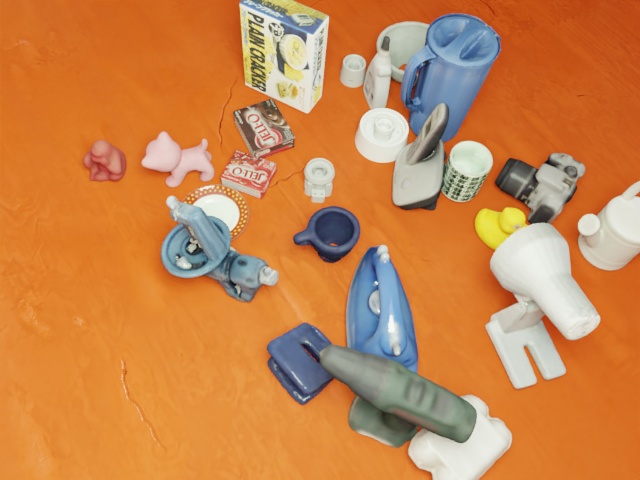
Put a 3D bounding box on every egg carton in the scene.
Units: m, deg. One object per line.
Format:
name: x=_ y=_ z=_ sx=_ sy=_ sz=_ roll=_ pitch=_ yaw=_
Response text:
egg carton: x=0.214 y=0.312 z=0.876 sx=0.150 sy=0.069 sz=0.107 roll=-36 pitch=70 yaw=-21

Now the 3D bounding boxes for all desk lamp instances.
desk lamp: x=0.350 y=0.105 z=0.916 sx=0.118 sy=0.213 sz=0.203 roll=-14 pitch=64 yaw=-12

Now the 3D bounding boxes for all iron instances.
iron: x=0.103 y=0.097 z=0.942 sx=0.118 sy=0.141 sz=0.258 roll=-1 pitch=62 yaw=-5

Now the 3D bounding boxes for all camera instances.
camera: x=0.422 y=-0.119 z=1.107 sx=0.136 sy=0.101 sz=0.143 roll=32 pitch=64 yaw=12

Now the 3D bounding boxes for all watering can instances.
watering can: x=0.543 y=-0.027 z=1.014 sx=0.173 sy=0.194 sz=0.100 roll=-28 pitch=67 yaw=-18

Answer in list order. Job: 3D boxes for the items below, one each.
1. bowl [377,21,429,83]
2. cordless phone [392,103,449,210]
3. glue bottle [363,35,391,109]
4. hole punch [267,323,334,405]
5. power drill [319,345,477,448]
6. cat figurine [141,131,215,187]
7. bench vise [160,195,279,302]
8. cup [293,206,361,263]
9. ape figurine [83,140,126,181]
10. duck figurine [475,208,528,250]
bowl: x=0.202 y=-0.394 z=1.253 sx=0.167 sy=0.075 sz=0.167 roll=2 pitch=62 yaw=-3
cordless phone: x=0.195 y=-0.151 z=1.059 sx=0.094 sy=0.185 sz=0.147 roll=6 pitch=61 yaw=-1
glue bottle: x=0.123 y=-0.343 z=1.163 sx=0.037 sy=0.173 sz=0.078 roll=-10 pitch=63 yaw=-9
hole punch: x=-0.023 y=0.188 z=0.911 sx=0.101 sy=0.091 sz=0.108 roll=-37 pitch=70 yaw=-21
power drill: x=0.100 y=0.234 z=0.829 sx=0.229 sy=0.208 sz=0.076 roll=20 pitch=62 yaw=6
cat figurine: x=-0.265 y=-0.157 z=1.063 sx=0.128 sy=0.118 sz=0.067 roll=-15 pitch=64 yaw=-12
bench vise: x=-0.166 y=0.004 z=0.926 sx=0.207 sy=0.220 sz=0.121 roll=5 pitch=61 yaw=-1
cup: x=0.009 y=0.004 z=1.011 sx=0.118 sy=0.095 sz=0.091 roll=-13 pitch=63 yaw=-11
ape figurine: x=-0.400 y=-0.152 z=1.064 sx=0.077 sy=0.092 sz=0.076 roll=39 pitch=66 yaw=16
duck figurine: x=0.343 y=-0.030 z=1.062 sx=0.104 sy=0.086 sz=0.078 roll=36 pitch=65 yaw=14
